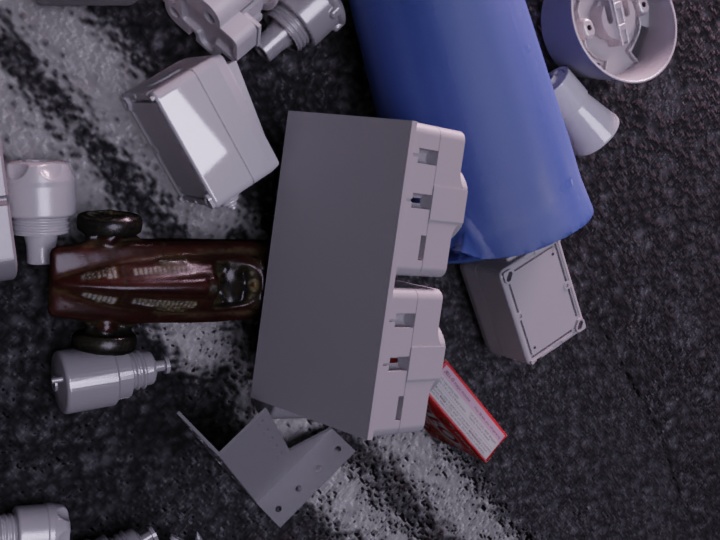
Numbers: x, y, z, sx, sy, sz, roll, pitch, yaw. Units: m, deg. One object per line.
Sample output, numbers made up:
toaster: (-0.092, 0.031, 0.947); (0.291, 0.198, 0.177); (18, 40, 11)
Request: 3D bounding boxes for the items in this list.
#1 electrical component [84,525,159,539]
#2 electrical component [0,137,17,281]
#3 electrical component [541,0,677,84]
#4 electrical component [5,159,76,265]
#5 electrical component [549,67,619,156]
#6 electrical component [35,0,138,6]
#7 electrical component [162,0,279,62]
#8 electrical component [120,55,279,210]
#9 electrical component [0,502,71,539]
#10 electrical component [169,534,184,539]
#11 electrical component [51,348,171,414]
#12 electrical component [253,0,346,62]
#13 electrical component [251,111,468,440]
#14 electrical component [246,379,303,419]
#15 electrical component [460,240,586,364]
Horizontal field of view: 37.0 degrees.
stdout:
electrical component: (-0.168, 0.191, 0.696); (0.078, 0.040, 0.040); (-29, 111, -23)
electrical component: (-0.236, -0.038, 0.613); (0.059, 0.054, 0.095); (-10, 103, -29)
electrical component: (0.192, -0.194, 0.833); (0.099, 0.064, 0.099); (-5, 100, -30)
electrical component: (-0.192, -0.035, 0.646); (0.043, 0.043, 0.062); (-5, 102, -30)
electrical component: (0.167, -0.127, 0.843); (0.065, 0.044, 0.044); (43, 76, -23)
electrical component: (-0.161, -0.206, 0.631); (0.062, 0.061, 0.096); (-8, 93, -29)
electrical component: (-0.085, -0.176, 0.674); (0.078, 0.058, 0.057); (42, 70, 8)
electrical component: (-0.095, -0.084, 0.684); (0.061, 0.062, 0.096); (-36, 114, -21)
electrical component: (-0.214, 0.164, 0.669); (0.061, 0.035, 0.035); (2, 97, -27)
electrical component: (-0.140, 0.214, 0.716); (0.040, 0.040, 0.078); (32, 82, -30)
electrical component: (-0.159, 0.066, 0.682); (0.078, 0.040, 0.040); (-8, 101, -30)
electrical component: (-0.044, -0.165, 0.713); (0.062, 0.048, 0.048); (-45, 117, -9)
electrical component: (0.000, 0.000, 0.674); (0.060, 0.105, 0.186); (3, 97, -47)
electrical component: (-0.039, 0.084, 0.755); (0.078, 0.040, 0.040); (3, 96, -31)
electrical component: (0.120, 0.014, 0.825); (0.062, 0.061, 0.096); (-30, 112, -25)
